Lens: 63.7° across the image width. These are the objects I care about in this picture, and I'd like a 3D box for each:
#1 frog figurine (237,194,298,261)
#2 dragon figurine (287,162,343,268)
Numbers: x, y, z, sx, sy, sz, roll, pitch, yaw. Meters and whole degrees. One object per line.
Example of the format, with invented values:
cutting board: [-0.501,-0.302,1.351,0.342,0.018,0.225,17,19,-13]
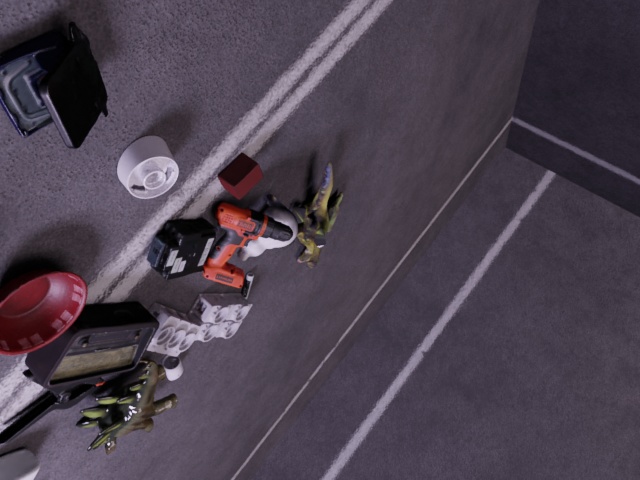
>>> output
frog figurine: [-0.131,-0.010,1.258,0.162,0.123,0.135,-58,179,-24]
dragon figurine: [0.005,-0.076,1.502,0.402,0.122,0.247,-66,172,30]
